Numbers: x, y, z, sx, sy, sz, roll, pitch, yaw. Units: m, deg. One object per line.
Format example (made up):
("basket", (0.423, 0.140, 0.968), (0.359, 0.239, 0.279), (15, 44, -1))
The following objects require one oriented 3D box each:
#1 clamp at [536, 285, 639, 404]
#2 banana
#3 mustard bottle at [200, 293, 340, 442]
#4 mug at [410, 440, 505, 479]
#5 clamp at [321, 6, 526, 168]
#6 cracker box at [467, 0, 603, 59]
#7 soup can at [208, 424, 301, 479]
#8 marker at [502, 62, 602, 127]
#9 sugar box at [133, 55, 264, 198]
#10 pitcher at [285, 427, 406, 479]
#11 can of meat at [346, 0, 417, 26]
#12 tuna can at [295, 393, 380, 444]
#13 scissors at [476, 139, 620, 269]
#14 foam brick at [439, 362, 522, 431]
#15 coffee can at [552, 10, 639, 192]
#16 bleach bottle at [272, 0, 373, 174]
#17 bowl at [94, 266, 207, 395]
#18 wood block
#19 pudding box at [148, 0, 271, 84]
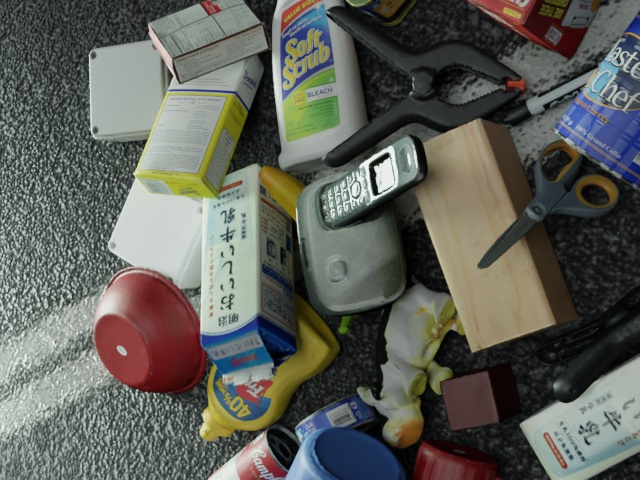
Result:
("clamp", (0.274, 0.082, 0.998), (0.171, 0.120, 0.039), (-36, 104, 1))
("banana", (0.004, 0.002, 1.134), (0.037, 0.069, 0.198), (-34, 80, 30))
("mustard bottle", (-0.069, 0.152, 1.177), (0.096, 0.058, 0.192), (48, 109, 21))
("mug", (0.140, 0.251, 1.054), (0.117, 0.093, 0.081), (15, 91, 22))
("clamp", (0.098, -0.145, 1.076), (0.210, 0.036, 0.164), (8, 89, 7))
("cracker box", (0.231, -0.289, 0.977), (0.072, 0.164, 0.214), (32, 102, 26))
("soup can", (-0.068, 0.258, 1.168), (0.102, 0.068, 0.068), (-42, 72, 20))
("marker", (0.235, -0.144, 1.048), (0.121, 0.020, 0.020), (-26, 78, 21))
("sugar box", (-0.132, -0.133, 1.183), (0.093, 0.048, 0.176), (6, 62, 27))
("pitcher", (-0.013, 0.308, 1.063), (0.145, 0.149, 0.243), (31, 118, 21))
("can of meat", (0.071, -0.279, 1.101), (0.057, 0.083, 0.102), (45, 108, 20))
("tuna can", (0.018, 0.194, 1.117), (0.086, 0.086, 0.034), (-35, 73, 22))
("scissors", (0.218, -0.020, 0.987), (0.096, 0.201, 0.016), (29, 141, 3))
("foam brick", (0.159, 0.154, 1.051), (0.053, 0.078, 0.051), (-16, 83, 25))
("coffee can", (0.296, -0.129, 0.974), (0.103, 0.102, 0.140), (40, 106, 22))
("bleach bottle", (-0.013, -0.205, 1.154), (0.103, 0.068, 0.251), (-14, 81, 22))
("bowl", (-0.206, 0.114, 1.217), (0.162, 0.055, 0.162), (16, 119, 32))
("wood block", (0.166, -0.004, 1.044), (0.090, 0.090, 0.206), (-23, 79, 25))
("pudding box", (-0.122, -0.224, 1.175), (0.113, 0.039, 0.090), (-25, 45, -9))
